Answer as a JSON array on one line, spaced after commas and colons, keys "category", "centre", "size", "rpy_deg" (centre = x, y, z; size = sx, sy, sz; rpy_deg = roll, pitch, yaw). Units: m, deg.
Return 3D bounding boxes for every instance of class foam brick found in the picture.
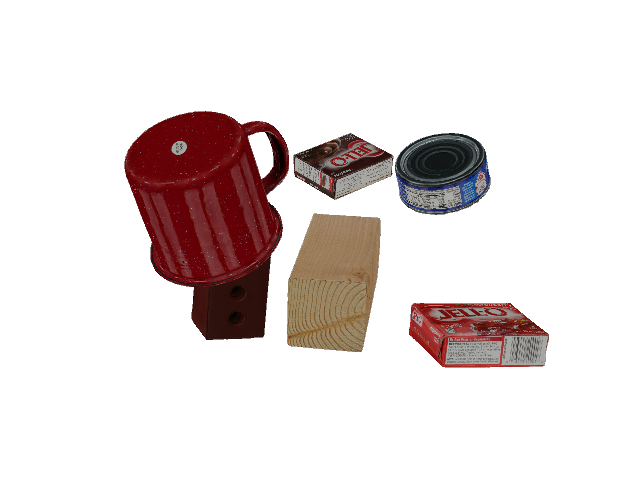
[{"category": "foam brick", "centre": [-0.075, 0.037, 0.891], "size": [0.053, 0.078, 0.051], "rpy_deg": [-1, 15, -20]}]

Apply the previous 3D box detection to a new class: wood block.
[{"category": "wood block", "centre": [0.020, 0.047, 1.304], "size": [0.091, 0.090, 0.206], "rpy_deg": [4, 23, 6]}]

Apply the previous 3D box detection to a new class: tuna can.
[{"category": "tuna can", "centre": [0.112, -0.063, 0.986], "size": [0.086, 0.034, 0.086], "rpy_deg": [-10, 37, 8]}]

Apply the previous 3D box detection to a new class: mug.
[{"category": "mug", "centre": [-0.069, -0.036, 0.703], "size": [0.117, 0.081, 0.093], "rpy_deg": [-33, 43, -20]}]

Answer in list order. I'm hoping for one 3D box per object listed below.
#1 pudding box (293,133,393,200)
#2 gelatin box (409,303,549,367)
[{"category": "pudding box", "centre": [0.032, -0.105, 1.493], "size": [0.113, 0.039, 0.090], "rpy_deg": [-26, 40, -33]}, {"category": "gelatin box", "centre": [0.122, 0.072, 0.836], "size": [0.089, 0.030, 0.073], "rpy_deg": [1, 15, -15]}]
